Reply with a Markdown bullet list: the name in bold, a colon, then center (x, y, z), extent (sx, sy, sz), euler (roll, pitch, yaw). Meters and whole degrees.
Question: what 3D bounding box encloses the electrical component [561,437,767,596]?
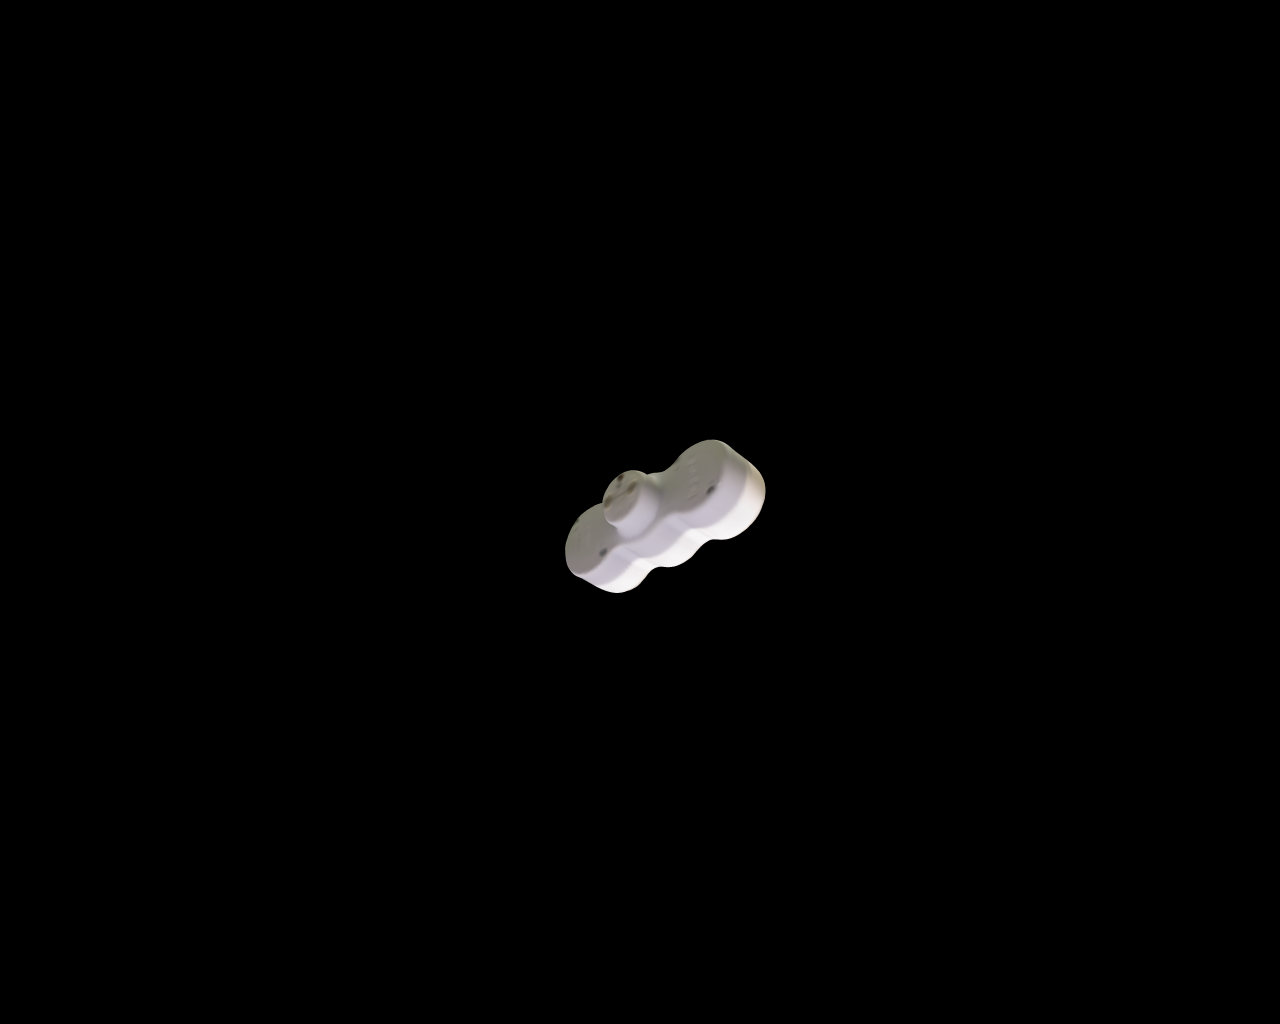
- **electrical component**: center (0.001, -0.003, 0.650), extent (0.138, 0.052, 0.073), euler (-29, -46, 33)
